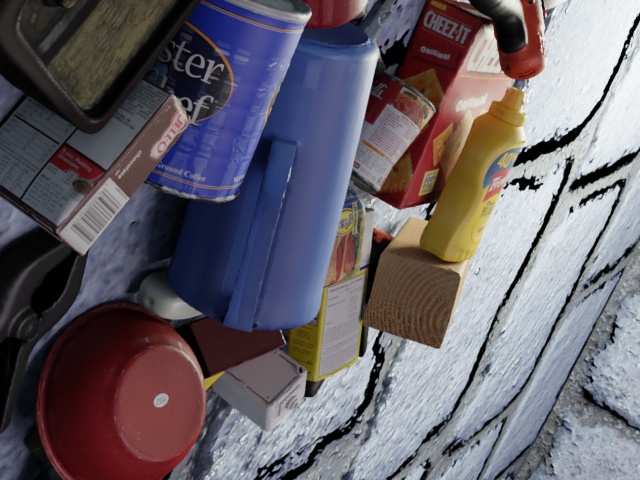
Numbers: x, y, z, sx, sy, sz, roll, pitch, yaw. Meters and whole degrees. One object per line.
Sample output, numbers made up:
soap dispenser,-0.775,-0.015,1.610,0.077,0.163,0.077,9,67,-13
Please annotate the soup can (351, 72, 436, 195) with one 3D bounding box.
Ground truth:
soup can,0.057,-0.104,1.048,0.102,0.069,0.068,-55,157,-1

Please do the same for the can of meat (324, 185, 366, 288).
can of meat,-0.007,0.001,1.011,0.083,0.058,0.102,-19,130,-33

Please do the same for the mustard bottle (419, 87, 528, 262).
mustard bottle,0.173,-0.073,1.144,0.096,0.058,0.192,-12,128,-60

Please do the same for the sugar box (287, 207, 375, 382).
sugar box,0.011,0.054,1.131,0.093,0.048,0.176,-17,115,-56

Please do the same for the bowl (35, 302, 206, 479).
bowl,-0.144,0.130,0.857,0.161,0.055,0.162,5,83,-47

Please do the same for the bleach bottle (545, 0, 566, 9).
bleach bottle,0.263,-0.376,1.129,0.102,0.068,0.251,-36,147,-41

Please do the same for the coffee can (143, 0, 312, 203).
coffee can,-0.079,-0.111,0.729,0.102,0.103,0.140,-12,130,-59

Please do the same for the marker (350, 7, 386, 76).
marker,0.042,-0.186,0.980,0.020,0.020,0.121,-54,157,-10

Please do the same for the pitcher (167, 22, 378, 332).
pitcher,-0.035,-0.053,0.848,0.144,0.149,0.243,-10,126,-42

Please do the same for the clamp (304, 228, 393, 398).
clamp,0.039,0.087,1.282,0.164,0.036,0.210,-37,148,-56

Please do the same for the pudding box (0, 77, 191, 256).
pudding box,-0.150,-0.061,0.667,0.113,0.090,0.039,-52,154,-12

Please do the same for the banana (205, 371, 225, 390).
banana,-0.127,0.132,0.988,0.198,0.037,0.069,-44,-174,2

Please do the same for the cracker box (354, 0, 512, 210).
cracker box,0.137,-0.145,1.152,0.163,0.072,0.214,-12,129,-59

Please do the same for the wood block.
wood block,0.120,0.043,1.232,0.206,0.091,0.090,-42,147,-72

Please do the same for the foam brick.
foam brick,-0.079,0.086,0.943,0.078,0.051,0.053,-20,176,-24

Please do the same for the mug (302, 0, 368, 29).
mug,0.001,-0.216,0.778,0.081,0.093,0.117,91,18,-50

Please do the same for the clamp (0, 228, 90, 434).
clamp,-0.221,0.057,0.739,0.171,0.039,0.120,-63,162,-3

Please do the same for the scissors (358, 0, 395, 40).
scissors,0.036,-0.188,0.920,0.096,0.016,0.202,-21,150,-43

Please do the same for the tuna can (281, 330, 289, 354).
tuna can,-0.017,0.106,1.206,0.086,0.034,0.086,-44,153,-29

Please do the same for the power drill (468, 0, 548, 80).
power drill,0.159,-0.263,1.001,0.187,0.057,0.184,25,54,-55
